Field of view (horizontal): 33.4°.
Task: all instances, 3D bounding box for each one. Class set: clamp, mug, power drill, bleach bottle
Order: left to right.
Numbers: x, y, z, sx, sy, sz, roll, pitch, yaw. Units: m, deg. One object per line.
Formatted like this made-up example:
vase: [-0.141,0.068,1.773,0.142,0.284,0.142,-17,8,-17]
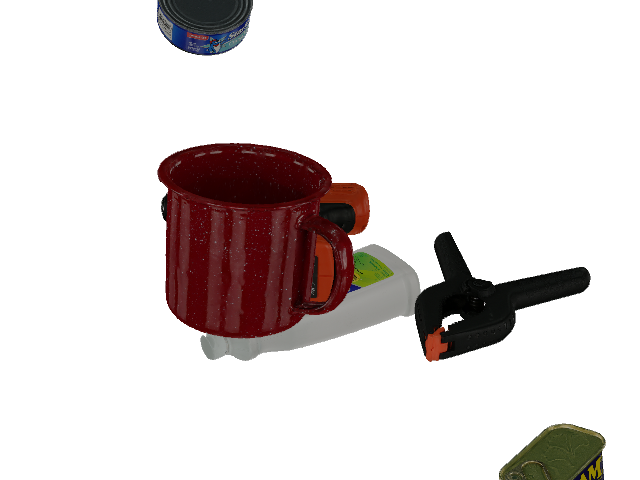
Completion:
mug: [-0.033,0.004,0.579,0.117,0.081,0.093,18,28,26]
power drill: [-0.050,-0.006,0.879,0.184,0.057,0.187,-2,22,1]
bleach bottle: [-0.015,0.081,1.206,0.250,0.068,0.103,-21,36,-28]
clamp: [0.143,0.052,1.027,0.165,0.036,0.209,19,33,32]

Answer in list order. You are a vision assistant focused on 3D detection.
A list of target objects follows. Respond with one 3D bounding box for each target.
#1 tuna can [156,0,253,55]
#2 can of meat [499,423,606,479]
tuna can: [-0.105,-0.209,0.966,0.086,0.086,0.034,0,-31,-11]
can of meat: [0.201,0.219,0.909,0.058,0.084,0.101,11,29,42]
